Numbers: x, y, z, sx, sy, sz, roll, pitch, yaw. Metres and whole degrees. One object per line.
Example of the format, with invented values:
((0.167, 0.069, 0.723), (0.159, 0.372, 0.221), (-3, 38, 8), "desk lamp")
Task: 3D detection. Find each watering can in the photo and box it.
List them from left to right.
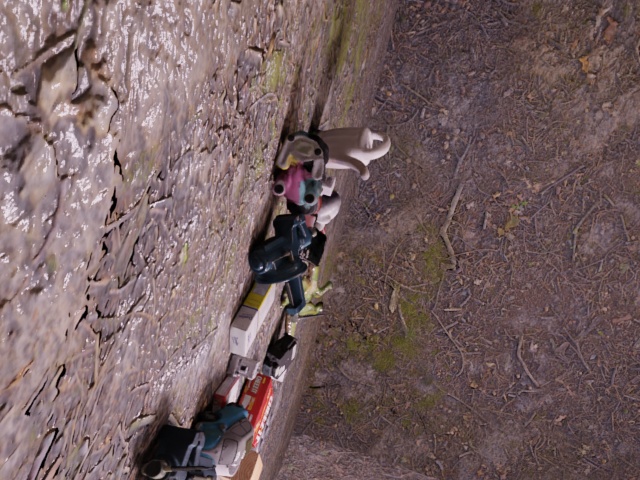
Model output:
((0.064, -0.230, 1.347), (0.354, 0.224, 0.102), (-60, 146, -59), "watering can")

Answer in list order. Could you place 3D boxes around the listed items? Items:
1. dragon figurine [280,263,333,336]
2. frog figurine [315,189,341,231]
((-0.083, 0.203, 1.739), (0.414, 0.123, 0.239), (-64, 154, -10), "dragon figurine")
((0.005, -0.082, 1.620), (0.139, 0.123, 0.157), (-112, -158, -70), "frog figurine")
